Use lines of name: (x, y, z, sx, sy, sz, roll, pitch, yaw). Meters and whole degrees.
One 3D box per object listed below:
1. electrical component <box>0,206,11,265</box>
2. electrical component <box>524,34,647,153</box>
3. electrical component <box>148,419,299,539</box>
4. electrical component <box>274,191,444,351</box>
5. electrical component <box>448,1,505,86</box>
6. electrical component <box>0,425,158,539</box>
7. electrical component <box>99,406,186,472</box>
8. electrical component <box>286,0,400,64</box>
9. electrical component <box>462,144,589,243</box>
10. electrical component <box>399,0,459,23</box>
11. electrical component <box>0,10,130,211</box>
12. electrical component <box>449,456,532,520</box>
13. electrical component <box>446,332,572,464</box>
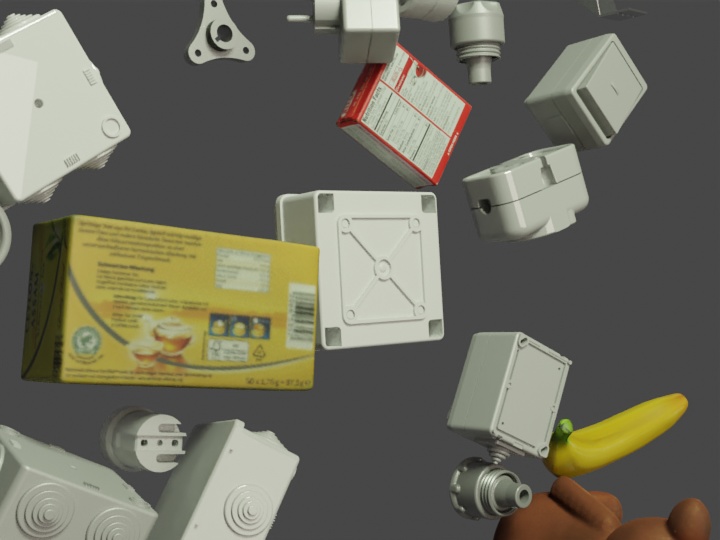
electrical component: (-0.225, -0.018, 0.594, 0.055, 0.047, 0.055, 3, 85, -36)
electrical component: (0.197, -0.152, 0.905, 0.061, 0.061, 0.096, 51, 61, -23)
electrical component: (-0.086, 0.142, 0.655, 0.048, 0.100, 0.099, 31, 69, -17)
electrical component: (0.000, 0.000, 0.753, 0.109, 0.056, 0.108, -2, 88, -36)
electrical component: (0.092, -0.176, 0.841, 0.043, 0.043, 0.062, -4, 91, -37)
electrical component: (-0.169, 0.130, 0.595, 0.100, 0.100, 0.048, 30, 83, -31)
electrical component: (-0.131, 0.104, 0.655, 0.040, 0.046, 0.040, 3, 85, -36)
electrical component: (-0.014, -0.185, 0.758, 0.077, 0.047, 0.065, -1, 72, -5)
electrical component: (0.134, -0.058, 0.857, 0.095, 0.054, 0.059, -23, 101, -35)
electrical component: (0.057, -0.257, 0.814, 0.074, 0.052, 0.138, -1, 88, -36)
electrical component: (-0.193, -0.092, 0.621, 0.100, 0.048, 0.099, -39, 109, -32)
electrical component: (0.102, 0.167, 0.813, 0.048, 0.062, 0.048, 3, 86, -37)
electrical component: (0.110, 0.101, 0.824, 0.062, 0.061, 0.096, 29, 71, -31)
